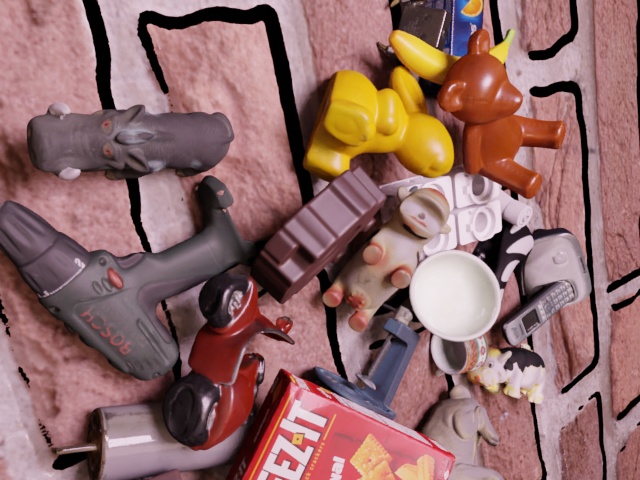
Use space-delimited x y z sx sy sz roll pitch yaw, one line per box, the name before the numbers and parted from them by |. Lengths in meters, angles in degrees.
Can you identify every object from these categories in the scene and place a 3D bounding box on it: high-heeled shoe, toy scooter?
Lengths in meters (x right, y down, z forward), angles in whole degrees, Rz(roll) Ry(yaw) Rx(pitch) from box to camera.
high-heeled shoe | 0.233 0.037 0.820 0.249 0.086 0.145 -11 89 -27
toy scooter | -0.084 0.127 0.570 0.135 0.075 0.183 16 89 -56

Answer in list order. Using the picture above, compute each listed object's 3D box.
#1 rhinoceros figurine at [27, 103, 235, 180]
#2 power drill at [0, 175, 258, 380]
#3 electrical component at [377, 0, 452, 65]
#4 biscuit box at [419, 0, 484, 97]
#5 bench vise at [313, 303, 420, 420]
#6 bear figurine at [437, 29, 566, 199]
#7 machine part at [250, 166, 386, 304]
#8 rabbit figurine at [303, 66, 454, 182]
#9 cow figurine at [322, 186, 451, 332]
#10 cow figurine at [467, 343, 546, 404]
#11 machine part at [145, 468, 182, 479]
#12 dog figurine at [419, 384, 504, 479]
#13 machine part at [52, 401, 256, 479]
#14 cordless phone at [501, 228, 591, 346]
rhinoceros figurine | -0.175 -0.090 0.514 0.190 0.112 0.073 -9 104 -39
power drill | -0.177 0.016 0.547 0.207 0.086 0.231 -38 117 -27
electrical component | 0.125 -0.274 0.703 0.045 0.078 0.102 -1 113 -59
biscuit box | 0.183 -0.301 0.739 0.063 0.059 0.202 -4 100 -32
bench vise | 0.071 0.205 0.713 0.223 0.129 0.240 33 83 -35
bear figurine | 0.226 -0.154 0.668 0.120 0.132 0.195 -59 152 -11
machine part | -0.001 -0.002 0.605 0.179 0.179 0.056 -42 83 -21
rabbit figurine | 0.080 -0.131 0.656 0.173 0.121 0.162 19 46 -3
cow figurine | 0.093 0.013 0.673 0.085 0.195 0.127 37 36 2
cow figurine | 0.316 0.213 0.898 0.167 0.068 0.098 23 79 -36
machine part | -0.143 0.342 0.525 0.087 0.201 0.201 -17 151 -22
dog figurine | 0.158 0.319 0.805 0.191 0.121 0.172 -6 67 -15
machine part | -0.160 0.215 0.590 0.243 0.079 0.079 5 95 -34
cordless phone | 0.355 0.077 0.896 0.184 0.089 0.146 -36 115 -18
